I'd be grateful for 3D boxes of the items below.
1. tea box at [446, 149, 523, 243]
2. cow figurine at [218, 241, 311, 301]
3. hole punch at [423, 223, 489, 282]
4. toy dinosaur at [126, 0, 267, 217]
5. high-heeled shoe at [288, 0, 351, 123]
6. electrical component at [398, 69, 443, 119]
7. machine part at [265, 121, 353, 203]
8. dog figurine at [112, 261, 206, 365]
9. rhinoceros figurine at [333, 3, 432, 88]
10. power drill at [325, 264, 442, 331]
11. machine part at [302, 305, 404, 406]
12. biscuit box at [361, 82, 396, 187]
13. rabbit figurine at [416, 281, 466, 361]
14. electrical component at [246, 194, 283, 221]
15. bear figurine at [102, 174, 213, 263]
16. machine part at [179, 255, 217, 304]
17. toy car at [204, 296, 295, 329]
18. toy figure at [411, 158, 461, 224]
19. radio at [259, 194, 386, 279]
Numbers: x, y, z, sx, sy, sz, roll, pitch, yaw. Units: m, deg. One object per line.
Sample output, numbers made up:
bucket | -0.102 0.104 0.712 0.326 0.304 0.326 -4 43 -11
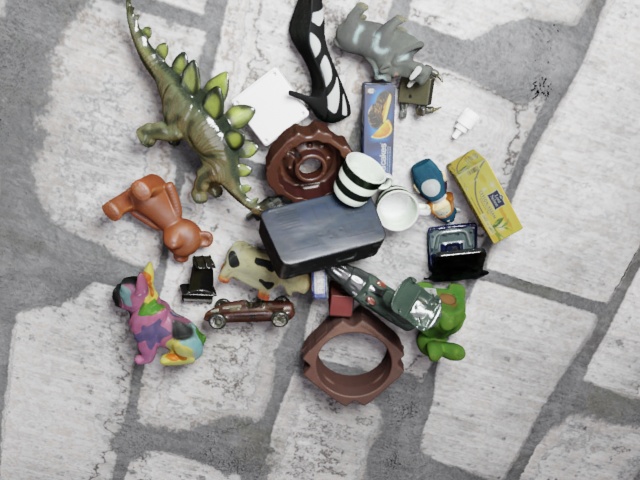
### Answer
tea box | 0.332 -0.089 1.087 0.068 0.098 0.169 -32 110 13
cow figurine | -0.109 0.061 1.160 0.195 0.085 0.127 24 116 -8
hole punch | 0.287 0.028 1.149 0.142 0.092 0.115 -8 142 1
toy dinosaur | -0.238 -0.232 1.009 0.198 0.105 0.471 -33 103 27
high-heeled shoe | 0.016 -0.350 1.011 0.145 0.086 0.248 6 98 -33
electrical component | 0.195 -0.286 1.042 0.078 0.045 0.102 9 111 28
machine part | -0.021 -0.149 1.062 0.179 0.056 0.179 -8 130 -9
dog figurine | -0.354 0.161 1.188 0.192 0.108 0.219 0 109 1
rhinoceros figurine | 0.119 -0.349 0.978 0.190 0.073 0.112 27 91 0
power drill | 0.128 0.110 1.060 0.232 0.207 0.086 36 72 -17
machine part | 0.075 0.264 1.234 0.201 0.087 0.201 40 106 -12
biscuit box | 0.114 -0.206 1.062 0.063 0.059 0.202 -1 112 1
rabbit figurine | 0.267 0.198 1.186 0.121 0.159 0.170 -1 127 -9
electrical component | -0.118 -0.064 1.118 0.094 0.063 0.021 -33 108 13
bear figurine | -0.323 -0.033 1.101 0.120 0.132 0.195 -27 103 20
machine part | -0.262 0.090 1.176 0.084 0.039 0.138 12 130 -12
toy car | -0.156 0.156 1.192 0.202 0.089 0.053 -1 112 2
toy figure | 0.239 -0.093 1.110 0.064 0.058 0.154 -10 120 46
radio | 0.006 -0.014 1.055 0.230 0.131 0.073 -15 154 -16
